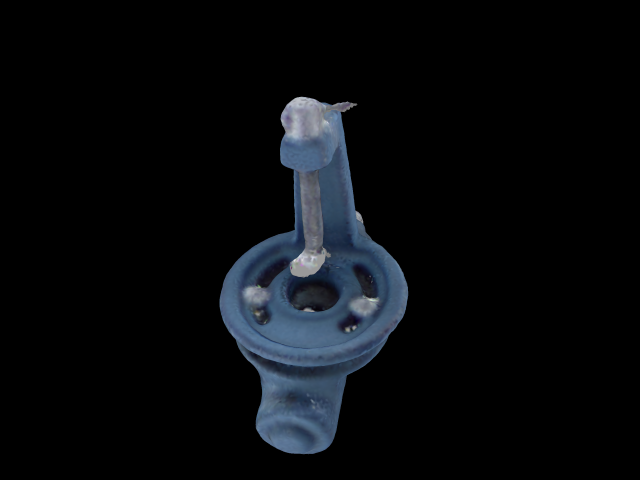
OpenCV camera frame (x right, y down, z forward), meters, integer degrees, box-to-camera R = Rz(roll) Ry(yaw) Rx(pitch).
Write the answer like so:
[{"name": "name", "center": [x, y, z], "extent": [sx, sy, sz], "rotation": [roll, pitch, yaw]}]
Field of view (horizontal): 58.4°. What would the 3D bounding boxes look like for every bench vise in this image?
[{"name": "bench vise", "center": [-0.008, 0.002, 0.399], "extent": [0.121, 0.220, 0.207], "rotation": [-3, 24, -6]}]
